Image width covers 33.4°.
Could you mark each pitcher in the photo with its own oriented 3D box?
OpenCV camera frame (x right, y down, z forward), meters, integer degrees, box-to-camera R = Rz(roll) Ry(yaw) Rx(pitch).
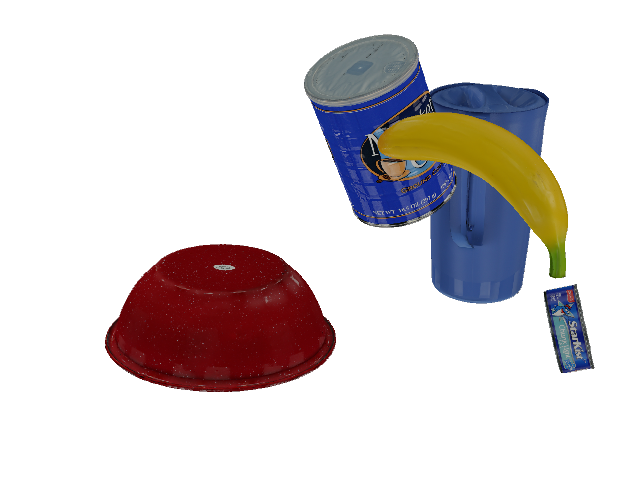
[{"bbox_3d":[0.182,-0.051,1.223,0.149,0.243,0.145,-9,24,-21],"label":"pitcher"}]

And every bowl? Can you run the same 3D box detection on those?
[{"bbox_3d":[-0.068,0.044,0.740,0.162,0.055,0.162,2,20,-1],"label":"bowl"}]

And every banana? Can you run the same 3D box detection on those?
[{"bbox_3d":[0.110,-0.052,0.760,0.037,0.070,0.198,8,25,-43],"label":"banana"}]

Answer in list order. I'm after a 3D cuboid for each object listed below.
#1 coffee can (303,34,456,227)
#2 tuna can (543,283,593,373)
[{"bbox_3d":[0.056,-0.097,0.956,0.103,0.140,0.103,-15,36,11],"label":"coffee can"},{"bbox_3d":[0.247,0.088,1.061,0.034,0.086,0.086,-12,-3,13],"label":"tuna can"}]
